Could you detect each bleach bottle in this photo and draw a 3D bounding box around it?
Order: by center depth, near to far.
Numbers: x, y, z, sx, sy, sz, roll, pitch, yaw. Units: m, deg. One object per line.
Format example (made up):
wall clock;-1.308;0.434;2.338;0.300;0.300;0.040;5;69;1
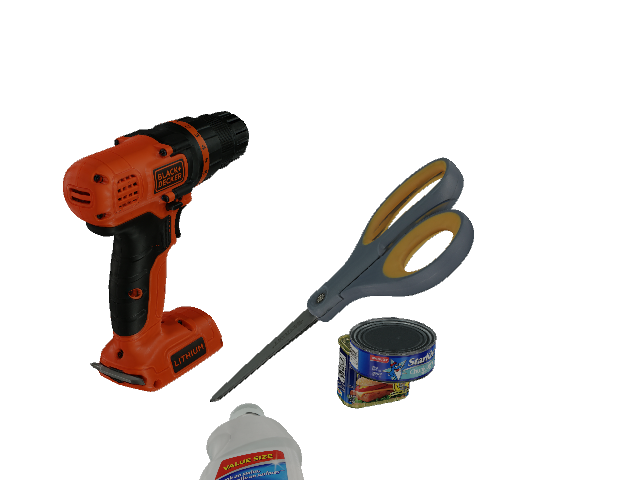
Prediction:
bleach bottle;-0.059;0.209;0.796;0.102;0.068;0.251;-4;28;-4

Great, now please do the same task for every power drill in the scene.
power drill;-0.114;0.004;0.802;0.057;0.188;0.184;12;25;31

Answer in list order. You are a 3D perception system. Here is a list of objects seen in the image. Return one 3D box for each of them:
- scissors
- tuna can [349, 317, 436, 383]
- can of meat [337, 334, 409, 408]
scissors;0.015;0.037;0.600;0.016;0.202;0.096;39;4;-28
tuna can;0.071;0.108;1.054;0.086;0.034;0.086;0;19;0
can of meat;0.073;0.170;1.422;0.102;0.084;0.057;-6;25;-21
